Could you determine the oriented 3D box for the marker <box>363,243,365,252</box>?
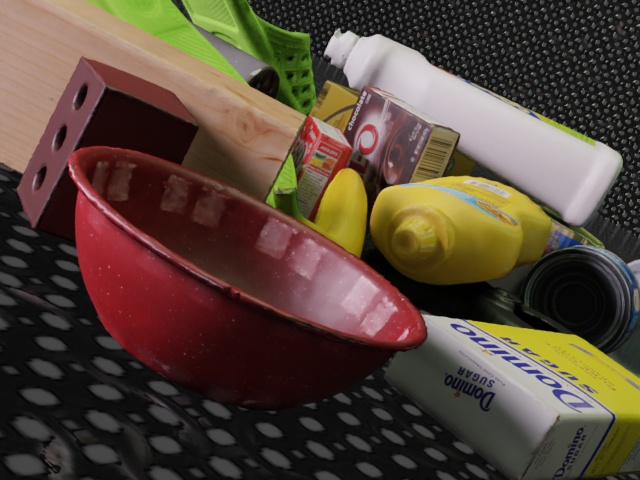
[{"bbox_3d":[-0.005,0.001,0.708,0.020,0.020,0.120,34,13,30],"label":"marker"}]

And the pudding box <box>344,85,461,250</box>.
[{"bbox_3d":[0.049,-0.050,0.819,0.039,0.113,0.090,12,18,-42],"label":"pudding box"}]

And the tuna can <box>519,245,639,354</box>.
[{"bbox_3d":[0.192,0.047,0.793,0.086,0.086,0.033,33,14,23],"label":"tuna can"}]

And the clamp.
[{"bbox_3d":[0.106,0.049,0.710,0.120,0.039,0.172,-1,26,-48],"label":"clamp"}]

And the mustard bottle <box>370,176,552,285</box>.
[{"bbox_3d":[0.085,-0.007,0.690,0.096,0.058,0.191,22,13,19],"label":"mustard bottle"}]

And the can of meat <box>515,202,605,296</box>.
[{"bbox_3d":[0.186,0.021,0.894,0.057,0.084,0.102,25,12,-13],"label":"can of meat"}]

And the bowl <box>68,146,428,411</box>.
[{"bbox_3d":[-0.038,0.022,0.440,0.162,0.055,0.162,26,11,-6],"label":"bowl"}]

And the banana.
[{"bbox_3d":[0.006,-0.004,0.634,0.037,0.069,0.197,7,7,9],"label":"banana"}]

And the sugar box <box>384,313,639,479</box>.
[{"bbox_3d":[0.123,0.084,0.569,0.093,0.048,0.175,36,13,37],"label":"sugar box"}]

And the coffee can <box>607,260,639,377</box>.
[{"bbox_3d":[0.294,0.070,0.881,0.103,0.103,0.140,34,13,29],"label":"coffee can"}]

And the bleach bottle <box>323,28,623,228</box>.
[{"bbox_3d":[0.117,-0.101,0.870,0.251,0.068,0.102,29,12,3],"label":"bleach bottle"}]

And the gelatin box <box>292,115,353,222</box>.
[{"bbox_3d":[-0.009,-0.047,0.772,0.030,0.073,0.089,25,12,-12],"label":"gelatin box"}]

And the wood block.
[{"bbox_3d":[-0.119,-0.073,0.588,0.206,0.091,0.090,27,11,-3],"label":"wood block"}]

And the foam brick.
[{"bbox_3d":[-0.102,-0.039,0.511,0.051,0.078,0.053,23,13,-31],"label":"foam brick"}]
